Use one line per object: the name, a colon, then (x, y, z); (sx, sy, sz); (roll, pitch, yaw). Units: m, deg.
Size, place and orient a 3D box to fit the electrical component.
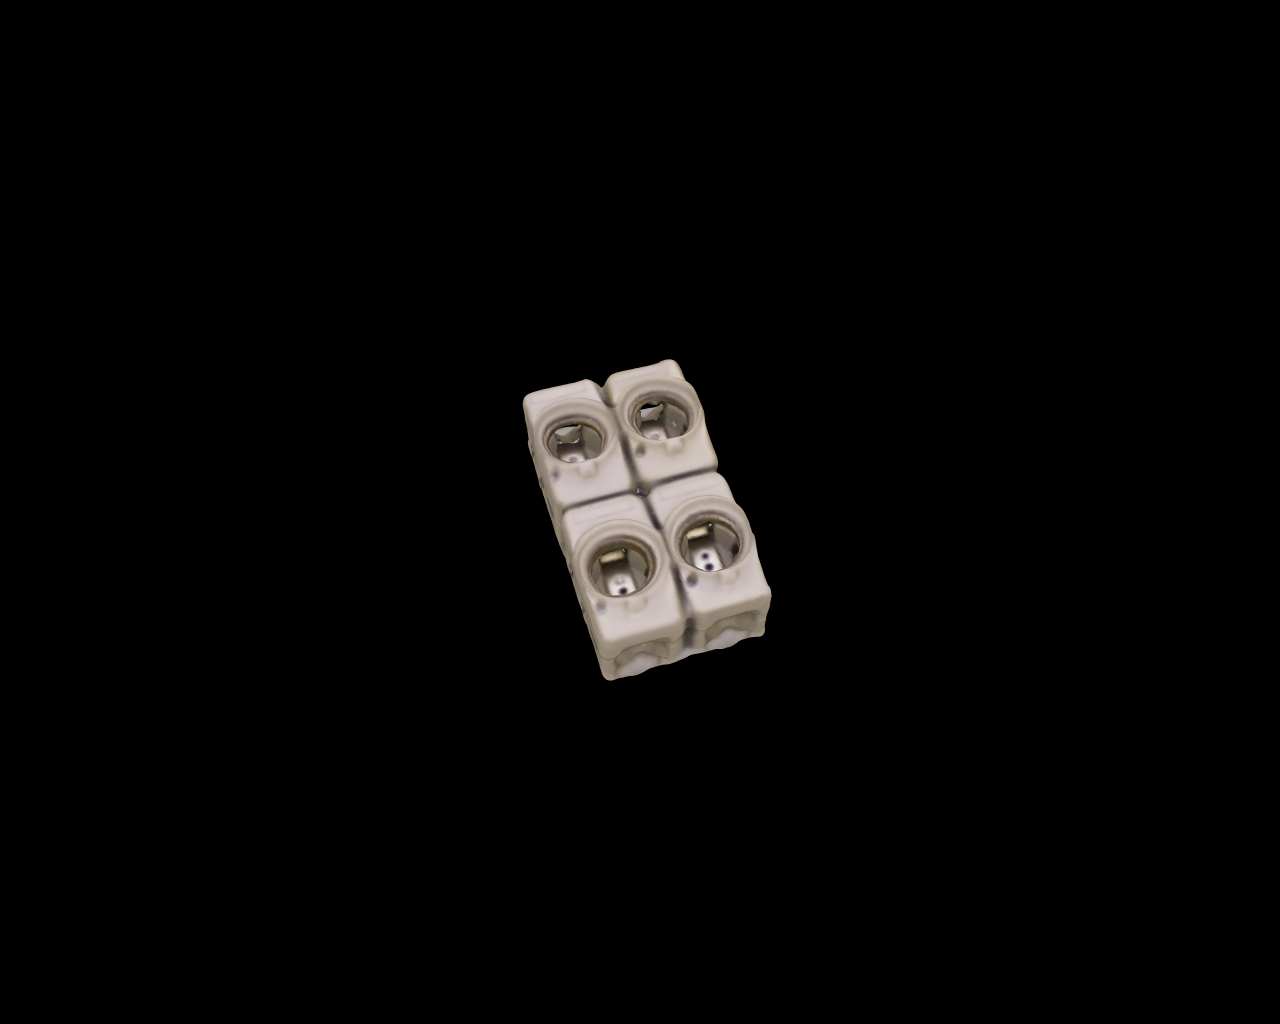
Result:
electrical component: (0.001, -0.003, 0.650); (0.105, 0.186, 0.060); (-15, -32, -9)
